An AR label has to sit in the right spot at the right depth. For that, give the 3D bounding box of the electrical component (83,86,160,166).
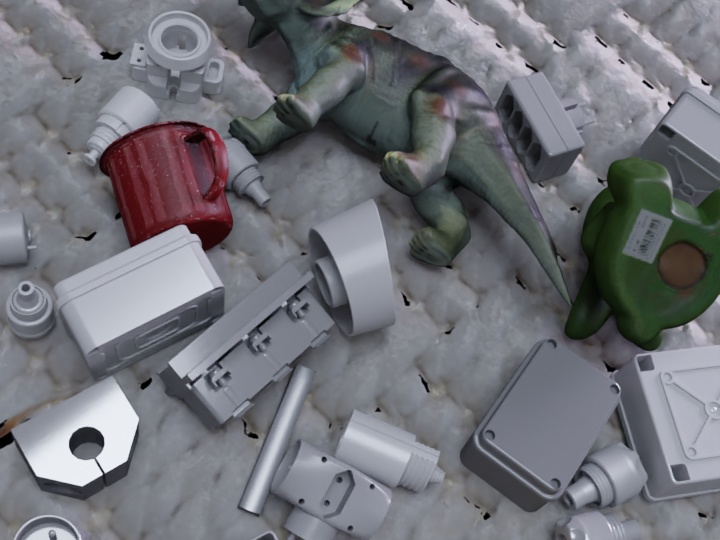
[{"bbox_3d":[-0.199,-0.116,0.884,0.040,0.040,0.078,32,62,5],"label":"electrical component"}]

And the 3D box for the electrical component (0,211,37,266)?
[{"bbox_3d":[-0.287,-0.022,0.818,0.078,0.040,0.040,-6,65,-15],"label":"electrical component"}]

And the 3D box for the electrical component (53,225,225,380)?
[{"bbox_3d":[-0.162,0.024,0.796,0.113,0.078,0.057,-27,74,-17],"label":"electrical component"}]

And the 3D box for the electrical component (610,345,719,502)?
[{"bbox_3d":[0.269,0.120,0.855,0.109,0.056,0.108,-5,65,-14],"label":"electrical component"}]

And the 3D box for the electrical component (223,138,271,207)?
[{"bbox_3d":[-0.097,-0.078,0.890,0.035,0.035,0.061,-36,78,-25],"label":"electrical component"}]

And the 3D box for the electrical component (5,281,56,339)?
[{"bbox_3d":[-0.243,0.026,0.791,0.035,0.061,0.035,5,63,-10],"label":"electrical component"}]

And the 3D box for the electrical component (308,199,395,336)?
[{"bbox_3d":[0.000,0.000,0.837,0.064,0.099,0.099,-20,69,-14],"label":"electrical component"}]

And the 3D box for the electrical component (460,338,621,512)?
[{"bbox_3d":[0.140,0.118,0.828,0.078,0.057,0.113,36,62,7],"label":"electrical component"}]

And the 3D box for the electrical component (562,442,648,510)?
[{"bbox_3d":[0.184,0.162,0.823,0.062,0.043,0.043,-24,71,-20],"label":"electrical component"}]

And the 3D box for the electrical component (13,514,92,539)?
[{"bbox_3d":[-0.187,0.196,0.710,0.079,0.077,0.044,15,61,-5],"label":"electrical component"}]

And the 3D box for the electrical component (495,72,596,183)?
[{"bbox_3d":[0.176,-0.133,0.967,0.076,0.047,0.083,-18,69,-19],"label":"electrical component"}]

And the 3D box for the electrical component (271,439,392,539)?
[{"bbox_3d":[-0.029,0.174,0.770,0.077,0.043,0.079,31,79,-9],"label":"electrical component"}]

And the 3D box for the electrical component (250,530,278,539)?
[{"bbox_3d":[-0.082,0.248,0.716,0.109,0.056,0.108,-24,71,-21],"label":"electrical component"}]

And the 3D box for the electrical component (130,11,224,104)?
[{"bbox_3d":[-0.155,-0.183,0.917,0.078,0.057,0.058,10,62,-7],"label":"electrical component"}]

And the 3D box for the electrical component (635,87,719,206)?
[{"bbox_3d":[0.297,-0.087,0.935,0.109,0.108,0.056,38,65,8],"label":"electrical component"}]

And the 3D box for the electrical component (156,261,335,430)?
[{"bbox_3d":[-0.082,0.058,0.804,0.121,0.079,0.063,-41,93,-26],"label":"electrical component"}]

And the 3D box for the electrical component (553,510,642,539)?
[{"bbox_3d":[0.180,0.201,0.803,0.062,0.043,0.043,-9,66,-17],"label":"electrical component"}]

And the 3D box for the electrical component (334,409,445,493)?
[{"bbox_3d":[0.024,0.139,0.801,0.081,0.043,0.043,23,61,1],"label":"electrical component"}]
